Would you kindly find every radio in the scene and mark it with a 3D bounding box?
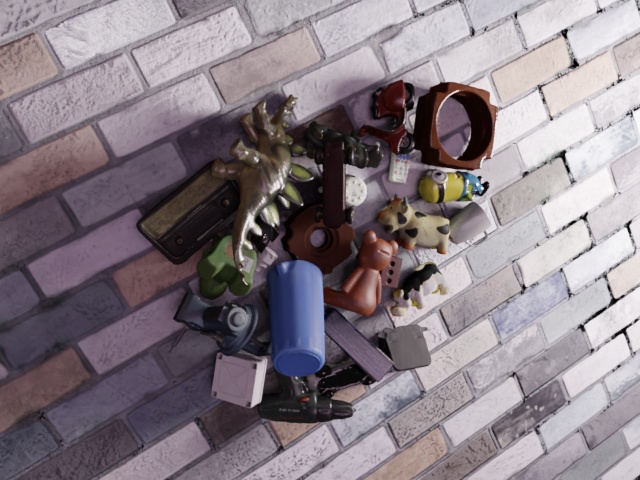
[{"bbox_3d":[-0.275,-0.060,1.182,0.229,0.073,0.131,-41,107,-9],"label":"radio"}]

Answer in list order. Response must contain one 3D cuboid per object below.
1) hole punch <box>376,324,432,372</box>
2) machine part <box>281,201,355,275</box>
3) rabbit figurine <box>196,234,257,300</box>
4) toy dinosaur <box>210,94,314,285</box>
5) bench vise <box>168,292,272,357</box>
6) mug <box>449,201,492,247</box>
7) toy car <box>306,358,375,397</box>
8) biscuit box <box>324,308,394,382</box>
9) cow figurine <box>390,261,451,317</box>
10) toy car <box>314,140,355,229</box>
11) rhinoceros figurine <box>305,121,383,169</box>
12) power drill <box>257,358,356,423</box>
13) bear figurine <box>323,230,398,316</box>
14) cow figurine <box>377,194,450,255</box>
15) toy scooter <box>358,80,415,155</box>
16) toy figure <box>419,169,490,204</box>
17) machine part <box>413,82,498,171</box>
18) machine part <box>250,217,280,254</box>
[{"bbox_3d":[0.213,0.283,1.387,0.142,0.092,0.116,-6,67,-14],"label":"hole punch"},{"bbox_3d":[-0.003,-0.004,1.288,0.179,0.056,0.179,-2,96,-18],"label":"machine part"},{"bbox_3d":[-0.222,0.058,1.185,0.121,0.170,0.159,23,48,-21],"label":"rabbit figurine"},{"bbox_3d":[-0.121,-0.134,1.142,0.198,0.105,0.471,35,58,-22],"label":"toy dinosaur"},{"bbox_3d":[-0.195,0.203,1.180,0.240,0.224,0.129,37,50,-30],"label":"bench vise"},{"bbox_3d":[0.384,-0.029,1.404,0.107,0.081,0.109,-33,112,0],"label":"mug"},{"bbox_3d":[0.062,0.339,1.352,0.202,0.056,0.073,-13,94,-17],"label":"toy car"},{"bbox_3d":[0.084,0.253,1.309,0.203,0.059,0.063,44,80,4],"label":"biscuit box"},{"bbox_3d":[0.243,0.126,1.377,0.167,0.068,0.098,-27,99,-16],"label":"cow figurine"},{"bbox_3d":[0.033,-0.124,1.213,0.089,0.053,0.202,1,107,10],"label":"toy car"},{"bbox_3d":[0.054,-0.214,1.258,0.190,0.112,0.073,20,122,-5],"label":"rhinoceros figurine"},{"bbox_3d":[-0.042,0.334,1.279,0.232,0.086,0.207,-10,99,9],"label":"power drill"},{"bbox_3d":[0.099,0.078,1.292,0.120,0.132,0.195,18,83,-34],"label":"bear figurine"},{"bbox_3d":[0.236,-0.040,1.346,0.195,0.085,0.127,10,100,-16],"label":"cow figurine"},{"bbox_3d":[0.159,-0.295,1.294,0.135,0.075,0.183,1,86,5],"label":"toy scooter"},{"bbox_3d":[0.340,-0.133,1.371,0.180,0.082,0.089,4,95,-21],"label":"toy figure"},{"bbox_3d":[0.336,-0.279,1.338,0.201,0.087,0.201,5,92,-25],"label":"machine part"},{"bbox_3d":[-0.126,-0.022,1.206,0.039,0.139,0.084,-29,108,13],"label":"machine part"}]
